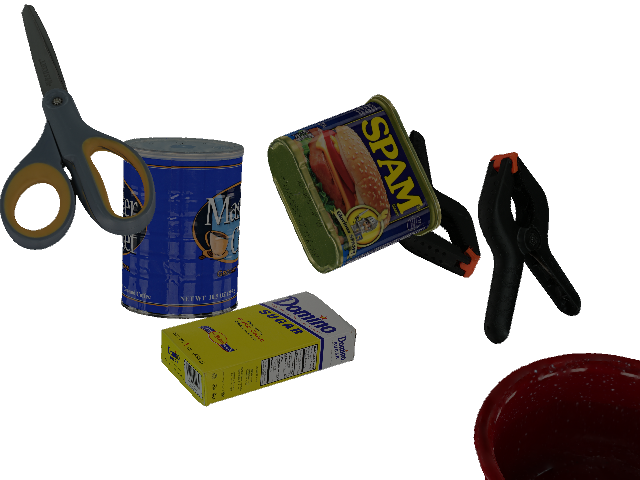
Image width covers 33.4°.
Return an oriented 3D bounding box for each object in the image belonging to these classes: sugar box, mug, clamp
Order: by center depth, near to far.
[{"bbox_3d":[0.112,0.102,0.384,0.117,0.081,0.093,5,37,8],"label":"mug"},{"bbox_3d":[0.177,0.009,0.976,0.120,0.171,0.039,-26,9,-41],"label":"clamp"},{"bbox_3d":[-0.061,0.105,1.073,0.175,0.048,0.093,-16,33,-30],"label":"sugar box"},{"bbox_3d":[0.094,-0.038,1.182,0.164,0.210,0.036,-15,-37,-28],"label":"clamp"}]

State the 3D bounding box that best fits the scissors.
[{"bbox_3d":[-0.171,-0.067,0.642,0.096,0.202,0.016,-31,-31,-19],"label":"scissors"}]

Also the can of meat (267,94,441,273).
[{"bbox_3d":[0.021,-0.037,0.731,0.083,0.102,0.058,-23,-3,-23],"label":"can of meat"}]

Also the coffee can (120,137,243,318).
[{"bbox_3d":[-0.120,-0.014,0.920,0.103,0.140,0.103,3,12,-1],"label":"coffee can"}]
